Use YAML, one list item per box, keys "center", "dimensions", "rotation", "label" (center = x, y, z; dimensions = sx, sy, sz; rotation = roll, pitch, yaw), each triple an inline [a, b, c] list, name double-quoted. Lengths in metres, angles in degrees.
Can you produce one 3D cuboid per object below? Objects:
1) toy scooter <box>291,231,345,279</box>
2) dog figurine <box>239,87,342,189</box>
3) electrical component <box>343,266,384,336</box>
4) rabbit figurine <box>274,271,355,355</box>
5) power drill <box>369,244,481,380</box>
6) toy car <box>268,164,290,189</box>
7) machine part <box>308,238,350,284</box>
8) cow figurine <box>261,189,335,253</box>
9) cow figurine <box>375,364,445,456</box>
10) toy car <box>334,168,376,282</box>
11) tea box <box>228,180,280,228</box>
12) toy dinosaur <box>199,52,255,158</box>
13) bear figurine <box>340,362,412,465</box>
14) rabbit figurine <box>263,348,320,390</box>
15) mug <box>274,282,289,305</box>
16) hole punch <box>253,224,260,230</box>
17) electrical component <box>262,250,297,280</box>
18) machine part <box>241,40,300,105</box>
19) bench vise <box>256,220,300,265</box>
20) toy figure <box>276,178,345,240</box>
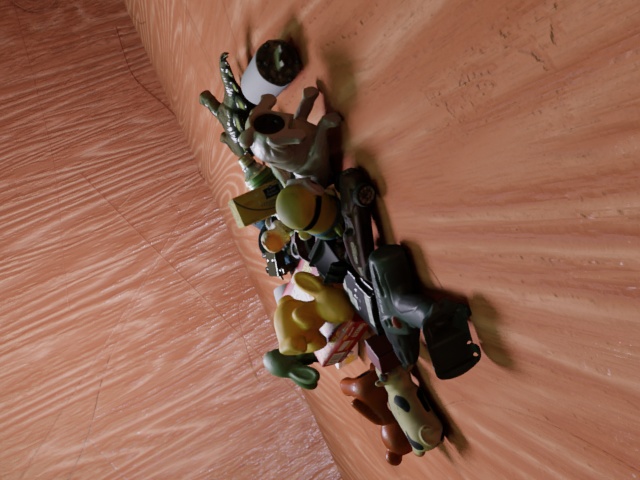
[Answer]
- center: [-0.002, -0.003, 1.113]
  dimensions: [0.184, 0.075, 0.135]
  rotation: [29, 125, 46]
  label: "toy scooter"
- center: [-0.051, -0.136, 0.898]
  dimensions: [0.190, 0.172, 0.121]
  rotation: [96, 157, -51]
  label: "dog figurine"
- center: [0.090, 0.092, 0.993]
  dimensions: [0.134, 0.058, 0.114]
  rotation: [48, 156, 50]
  label: "electrical component"
- center: [-0.003, 0.145, 1.108]
  dimensions: [0.121, 0.173, 0.162]
  rotation: [19, -127, -47]
  label: "rabbit figurine"
- center: [0.152, 0.127, 0.810]
  dimensions: [0.207, 0.086, 0.231]
  rotation: [-133, 24, -70]
  label: "power drill"
- center: [-0.075, -0.167, 1.106]
  dimensions: [0.202, 0.073, 0.056]
  rotation: [57, 164, 29]
  label: "toy car"
- center: [0.014, 0.032, 0.999]
  dimensions: [0.039, 0.084, 0.139]
  rotation: [25, -163, -27]
  label: "machine part"
- center: [-0.048, -0.039, 1.038]
  dimensions: [0.068, 0.167, 0.098]
  rotation: [64, 166, -19]
  label: "cow figurine"
- center: [0.167, 0.308, 1.033]
  dimensions: [0.195, 0.085, 0.127]
  rotation: [60, 171, 26]
  label: "cow figurine"
- center: [0.061, -0.019, 0.879]
  dimensions: [0.089, 0.053, 0.201]
  rotation: [-140, 37, -57]
  label: "toy car"
- center: [-0.105, -0.088, 1.158]
  dimensions: [0.068, 0.170, 0.098]
  rotation: [68, 167, -6]
  label: "tea box"
- center: [-0.190, -0.288, 1.277]
  dimensions: [0.199, 0.105, 0.470]
  rotation: [48, 169, 27]
  label: "toy dinosaur"
- center: [0.144, 0.371, 1.166]
  dimensions: [0.196, 0.120, 0.132]
  rotation: [59, 169, 2]
  label: "bear figurine"
- center: [-0.048, 0.286, 1.308]
  dimensions: [0.159, 0.170, 0.121]
  rotation: [57, 164, 24]
  label: "rabbit figurine"
- center: [-0.062, 0.165, 1.383]
  dimensions: [0.109, 0.081, 0.107]
  rotation: [-40, 61, 50]
  label: "mug"
- center: [-0.143, -0.059, 1.551]
  dimensions: [0.115, 0.092, 0.142]
  rotation: [37, 170, -17]
  label: "hole punch"
- center: [-0.098, 0.060, 1.288]
  dimensions: [0.102, 0.045, 0.078]
  rotation: [-16, 85, 58]
  label: "electrical component"
- center: [-0.092, -0.291, 0.952]
  dimensions: [0.079, 0.079, 0.243]
  rotation: [67, 165, -9]
  label: "machine part"
- center: [-0.079, 0.032, 1.383]
  dimensions: [0.223, 0.129, 0.241]
  rotation: [65, 170, -12]
  label: "bench vise"
- center: [-0.005, -0.044, 0.924]
  dimensions: [0.180, 0.082, 0.089]
  rotation: [37, -128, -57]
  label: "toy figure"
